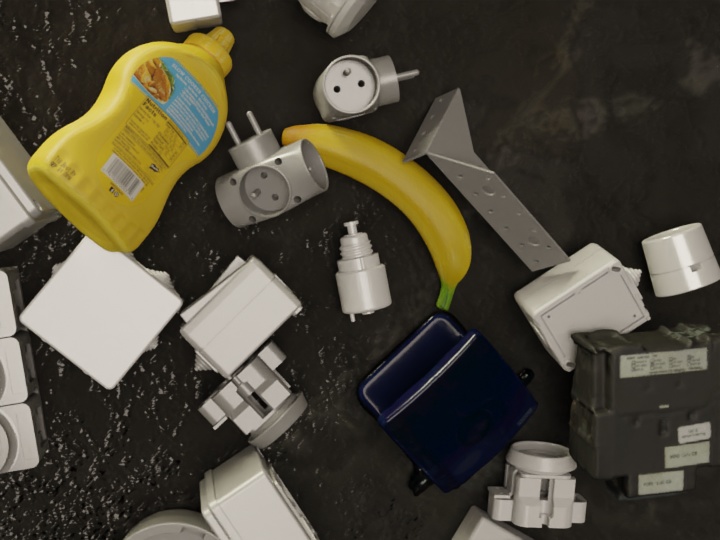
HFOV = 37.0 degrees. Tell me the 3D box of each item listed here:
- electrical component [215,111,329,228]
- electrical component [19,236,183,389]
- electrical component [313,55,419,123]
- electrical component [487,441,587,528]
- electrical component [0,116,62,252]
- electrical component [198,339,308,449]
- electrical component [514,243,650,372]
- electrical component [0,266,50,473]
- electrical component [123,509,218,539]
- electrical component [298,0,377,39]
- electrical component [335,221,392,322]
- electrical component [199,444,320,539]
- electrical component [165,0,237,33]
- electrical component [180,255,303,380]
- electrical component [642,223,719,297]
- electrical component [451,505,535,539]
[{"bbox_3d":[-0.076,-0.082,0.824,0.077,0.044,0.079,-22,104,18],"label":"electrical component"},{"bbox_3d":[-0.197,0.029,0.829,0.100,0.048,0.099,40,88,-8],"label":"electrical component"},{"bbox_3d":[0.006,-0.143,0.829,0.079,0.077,0.043,-14,96,-7],"label":"electrical component"},{"bbox_3d":[0.146,0.174,0.878,0.078,0.058,0.057,3,96,-7],"label":"electrical component"},{"bbox_3d":[-0.276,-0.069,0.782,0.056,0.108,0.108,-35,97,-1],"label":"electrical component"},{"bbox_3d":[-0.079,0.102,0.845,0.078,0.058,0.057,-43,95,-3],"label":"electrical component"},{"bbox_3d":[0.182,0.024,0.868,0.096,0.061,0.061,-33,111,1],"label":"electrical component"},{"bbox_3d":[-0.296,0.078,0.813,0.089,0.062,0.150,-9,95,-7],"label":"electrical component"},{"bbox_3d":[-0.145,0.240,0.843,0.108,0.060,0.108,-1,96,-5],"label":"electrical component"},{"bbox_3d":[-0.011,-0.222,0.821,0.051,0.080,0.080,39,88,-2],"label":"electrical component"},{"bbox_3d":[0.000,0.000,0.856,0.040,0.040,0.078,-12,95,-6],"label":"electrical component"},{"bbox_3d":[-0.072,0.199,0.826,0.056,0.109,0.108,-33,97,-7],"label":"electrical component"},{"bbox_3d":[-0.112,-0.223,0.823,0.077,0.047,0.065,-11,96,-5],"label":"electrical component"},{"bbox_3d":[-0.100,0.037,0.835,0.096,0.062,0.061,-45,97,-3],"label":"electrical component"},{"bbox_3d":[0.263,-0.009,0.883,0.055,0.055,0.047,-19,92,-6],"label":"electrical component"},{"bbox_3d":[0.122,0.239,0.870,0.083,0.076,0.047,31,90,-8],"label":"electrical component"}]
